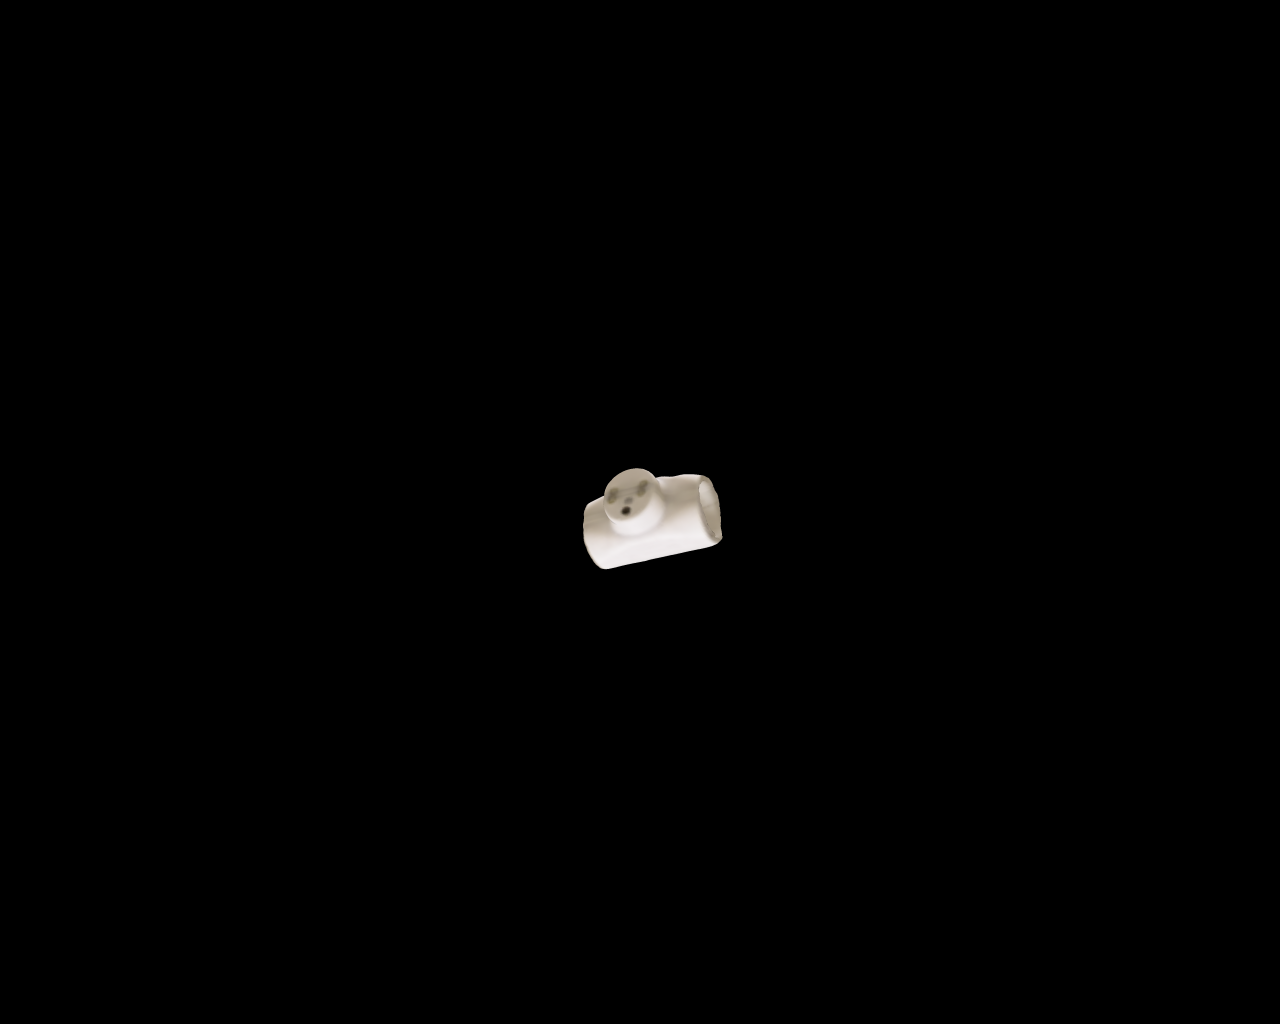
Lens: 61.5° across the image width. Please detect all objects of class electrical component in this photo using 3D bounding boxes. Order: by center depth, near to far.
[{"bbox_3d":[0.001,-0.003,0.650,0.077,0.044,0.079,-14,-36,20],"label":"electrical component"}]
